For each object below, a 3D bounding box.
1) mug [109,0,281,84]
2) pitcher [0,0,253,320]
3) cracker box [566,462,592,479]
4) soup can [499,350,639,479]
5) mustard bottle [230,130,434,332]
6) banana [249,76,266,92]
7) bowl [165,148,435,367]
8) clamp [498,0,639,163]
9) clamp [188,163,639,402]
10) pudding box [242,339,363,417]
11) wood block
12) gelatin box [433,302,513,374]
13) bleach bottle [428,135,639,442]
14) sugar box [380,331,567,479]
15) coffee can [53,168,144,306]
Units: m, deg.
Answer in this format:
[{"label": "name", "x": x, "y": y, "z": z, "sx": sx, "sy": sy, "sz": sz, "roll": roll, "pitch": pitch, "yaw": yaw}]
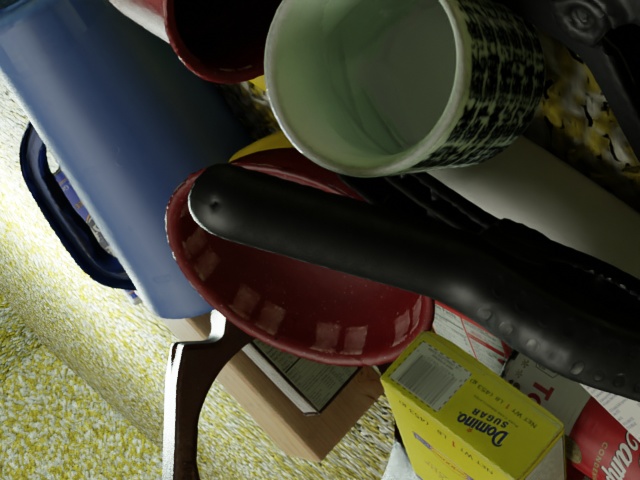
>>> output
[{"label": "mug", "x": -0.049, "y": -0.132, "z": 0.528, "sx": 0.117, "sy": 0.093, "sz": 0.082, "roll": 12, "pitch": -161, "yaw": -48}, {"label": "pitcher", "x": -0.132, "y": -0.070, "z": 0.734, "sx": 0.145, "sy": 0.149, "sz": 0.242, "roll": 23, "pitch": 148, "yaw": 59}, {"label": "cracker box", "x": 0.194, "y": 0.221, "z": 0.757, "sx": 0.214, "sy": 0.072, "sz": 0.164, "roll": 45, "pitch": 159, "yaw": 5}, {"label": "soup can", "x": 0.154, "y": 0.094, "z": 0.579, "sx": 0.102, "sy": 0.068, "sz": 0.068, "roll": 34, "pitch": 159, "yaw": 33}, {"label": "mustard bottle", "x": 0.021, "y": 0.014, "z": 0.698, "sx": 0.096, "sy": 0.058, "sz": 0.191, "roll": -14, "pitch": 123, "yaw": 38}, {"label": "banana", "x": -0.017, "y": -0.094, "z": 0.606, "sx": 0.198, "sy": 0.037, "sz": 0.069, "roll": 37, "pitch": 179, "yaw": 28}, {"label": "bowl", "x": -0.004, "y": 0.001, "z": 0.606, "sx": 0.162, "sy": 0.055, "sz": 0.162, "roll": 17, "pitch": 141, "yaw": 14}, {"label": "clamp", "x": 0.106, "y": -0.084, "z": 0.355, "sx": 0.171, "sy": 0.039, "sz": 0.120, "roll": 43, "pitch": 156, "yaw": -12}, {"label": "clamp", "x": 0.069, "y": 0.009, "z": 0.419, "sx": 0.210, "sy": 0.036, "sz": 0.164, "roll": 24, "pitch": -162, "yaw": 8}, {"label": "pudding box", "x": -0.014, "y": 0.070, "z": 0.850, "sx": 0.113, "sy": 0.090, "sz": 0.039, "roll": 47, "pitch": 161, "yaw": -7}, {"label": "wood block", "x": -0.053, "y": 0.080, "z": 0.904, "sx": 0.206, "sy": 0.090, "sz": 0.090, "roll": 48, "pitch": 160, "yaw": -9}, {"label": "gelatin box", "x": 0.106, "y": 0.061, "z": 0.673, "sx": 0.073, "sy": 0.030, "sz": 0.089, "roll": 30, "pitch": 157, "yaw": 42}, {"label": "bleach bottle", "x": 0.104, "y": 0.000, "z": 0.500, "sx": 0.251, "sy": 0.068, "sz": 0.102, "roll": 43, "pitch": 160, "yaw": 15}, {"label": "sugar box", "x": 0.092, "y": 0.129, "z": 0.606, "sx": 0.093, "sy": 0.048, "sz": 0.176, "roll": 35, "pitch": 158, "yaw": 32}, {"label": "coffee can", "x": -0.180, "y": -0.025, "z": 0.985, "sx": 0.140, "sy": 0.102, "sz": 0.103, "roll": 50, "pitch": 161, "yaw": -12}]
